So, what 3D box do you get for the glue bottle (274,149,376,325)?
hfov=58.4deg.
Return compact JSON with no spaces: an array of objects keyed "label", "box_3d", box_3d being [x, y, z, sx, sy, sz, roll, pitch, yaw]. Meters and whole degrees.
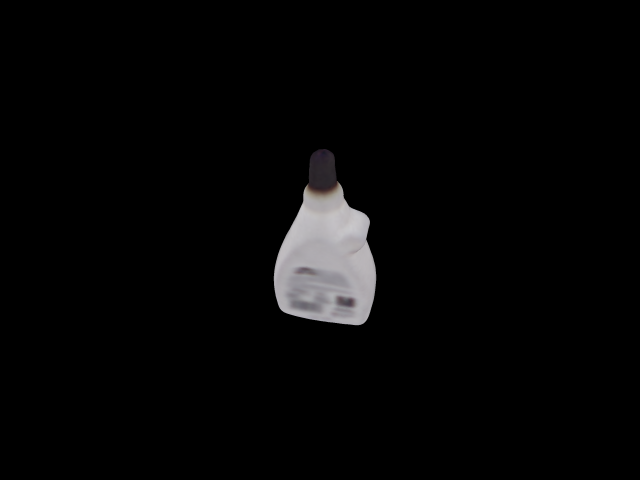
[{"label":"glue bottle","box_3d":[0.004,0.001,0.400,0.078,0.173,0.037,9,54,7]}]
